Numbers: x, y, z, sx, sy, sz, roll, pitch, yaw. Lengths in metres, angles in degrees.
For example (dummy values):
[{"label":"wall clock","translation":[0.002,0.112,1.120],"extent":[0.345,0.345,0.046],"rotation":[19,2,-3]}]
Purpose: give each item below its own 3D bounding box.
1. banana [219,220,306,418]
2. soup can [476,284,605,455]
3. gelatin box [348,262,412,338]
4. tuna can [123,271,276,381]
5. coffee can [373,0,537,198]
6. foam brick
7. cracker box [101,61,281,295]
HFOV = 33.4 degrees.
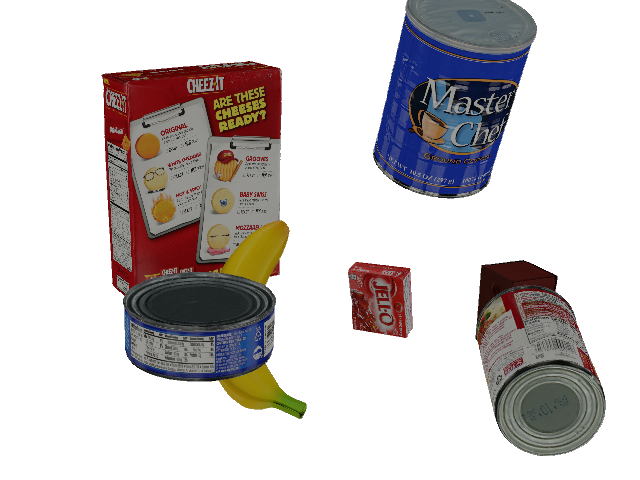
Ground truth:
[{"label":"banana","translation":[-0.054,0.059,0.827],"extent":[0.069,0.198,0.037],"rotation":[6,-44,-13]},{"label":"soup can","translation":[0.139,0.081,0.681],"extent":[0.068,0.068,0.102],"rotation":[0,24,2]},{"label":"gelatin box","translation":[0.075,0.074,1.332],"extent":[0.073,0.089,0.030],"rotation":[8,30,23]},{"label":"tuna can","translation":[-0.068,0.048,0.605],"extent":[0.086,0.034,0.086],"rotation":[2,18,-1]},{"label":"coffee can","translation":[0.106,-0.120,0.863],"extent":[0.102,0.140,0.103],"rotation":[7,38,-6]},{"label":"foam brick","translation":[0.182,0.063,0.995],"extent":[0.051,0.078,0.053],"rotation":[-7,19,-26]},{"label":"cracker box","translation":[-0.123,-0.060,1.040],"extent":[0.163,0.214,0.072],"rotation":[-11,21,-32]}]
